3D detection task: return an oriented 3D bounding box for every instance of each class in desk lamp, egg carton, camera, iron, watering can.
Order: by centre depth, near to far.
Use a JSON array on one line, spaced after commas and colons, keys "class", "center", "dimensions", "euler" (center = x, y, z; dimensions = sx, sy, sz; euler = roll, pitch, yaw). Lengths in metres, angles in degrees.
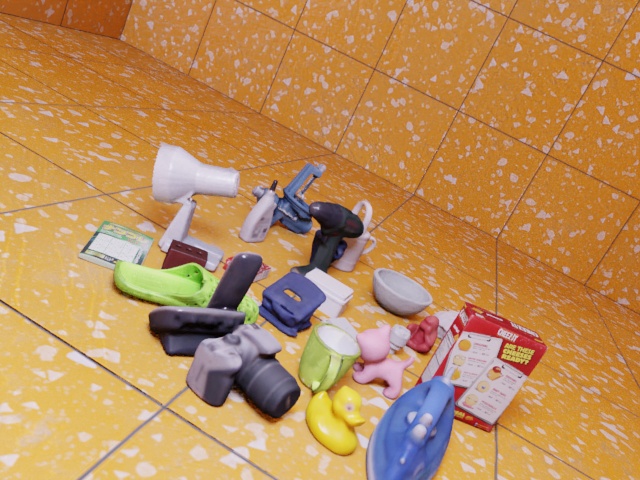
[{"class": "camera", "center": [-0.100, 0.199, 0.863], "dimensions": [0.136, 0.101, 0.144], "euler": [37, 20, 29]}, {"class": "iron", "center": [0.155, 0.292, 0.889], "dimensions": [0.118, 0.141, 0.259], "euler": [31, 18, 14]}, {"class": "desk lamp", "center": [-0.269, -0.075, 1.213], "dimensions": [0.203, 0.213, 0.118], "euler": [24, 18, -7]}, {"class": "egg carton", "center": [0.349, 0.237, 1.433], "dimensions": [0.108, 0.069, 0.149], "euler": [6, 27, -48]}, {"class": "watering can", "center": [0.082, -0.019, 1.577], "dimensions": [0.173, 0.194, 0.100], "euler": [8, 25, -45]}]

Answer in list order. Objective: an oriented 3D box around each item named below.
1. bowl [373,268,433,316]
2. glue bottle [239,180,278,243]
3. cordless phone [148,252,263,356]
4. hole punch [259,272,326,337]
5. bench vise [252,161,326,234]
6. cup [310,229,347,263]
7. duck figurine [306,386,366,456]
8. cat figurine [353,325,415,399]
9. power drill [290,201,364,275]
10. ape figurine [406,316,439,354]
[{"class": "bowl", "center": [0.200, 0.146, 1.473], "dimensions": [0.167, 0.074, 0.167], "euler": [24, 18, -8]}, {"class": "glue bottle", "center": [-0.143, -0.075, 1.455], "dimensions": [0.037, 0.173, 0.078], "euler": [36, 20, 29]}, {"class": "cordless phone", "center": [-0.179, 0.090, 0.921], "dimensions": [0.148, 0.185, 0.093], "euler": [9, 24, -43]}, {"class": "hole punch", "center": [-0.056, 0.126, 1.148], "dimensions": [0.108, 0.091, 0.101], "euler": [34, 19, 22]}, {"class": "bench vise", "center": [-0.077, -0.127, 1.617], "dimensions": [0.208, 0.219, 0.121], "euler": [6, 26, -47]}, {"class": "cup", "center": [0.019, 0.038, 1.490], "dimensions": [0.092, 0.095, 0.117], "euler": [15, 21, -32]}, {"class": "duck figurine", "center": [0.030, 0.265, 0.884], "dimensions": [0.078, 0.086, 0.104], "euler": [9, 24, -43]}, {"class": "cat figurine", "center": [0.115, 0.219, 1.079], "dimensions": [0.128, 0.117, 0.067], "euler": [25, 18, -2]}, {"class": "power drill", "center": [0.013, 0.005, 1.389], "dimensions": [0.075, 0.208, 0.230], "euler": [36, 20, 28]}, {"class": "ape figurine", "center": [0.241, 0.212, 1.315], "dimensions": [0.076, 0.092, 0.077], "euler": [17, 20, -26]}]
